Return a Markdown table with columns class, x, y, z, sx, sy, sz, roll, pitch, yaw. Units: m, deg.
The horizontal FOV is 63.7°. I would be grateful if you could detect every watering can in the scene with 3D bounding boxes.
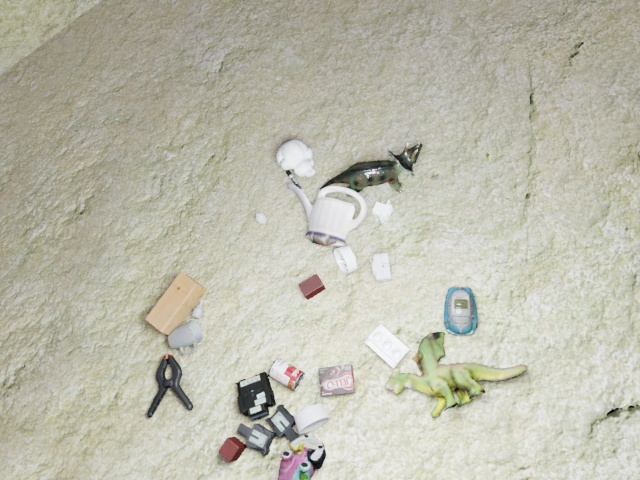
| class | x | y | z | sx | sy | sz | roll | pitch | yaw |
| --- | --- | --- | --- | --- | --- | --- | --- | --- | --- |
| watering can | 0.006 | -0.094 | 1.875 | 0.349 | 0.103 | 0.226 | 12 | 79 | 29 |

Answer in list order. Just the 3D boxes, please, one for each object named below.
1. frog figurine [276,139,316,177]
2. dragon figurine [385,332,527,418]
| class | x | y | z | sx | sy | sz | roll | pitch | yaw |
| --- | --- | --- | --- | --- | --- | --- | --- | --- | --- |
| frog figurine | -0.089 | -0.307 | 1.975 | 0.138 | 0.120 | 0.162 | -21 | 53 | -17 |
| dragon figurine | 0.399 | 0.395 | 1.604 | 0.410 | 0.120 | 0.247 | -26 | 58 | 0 |
